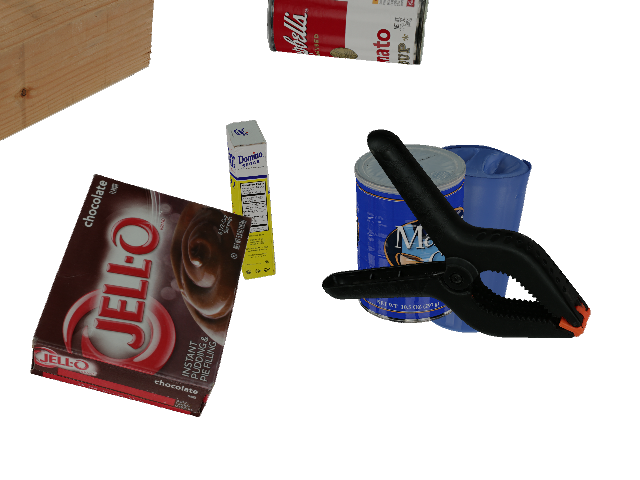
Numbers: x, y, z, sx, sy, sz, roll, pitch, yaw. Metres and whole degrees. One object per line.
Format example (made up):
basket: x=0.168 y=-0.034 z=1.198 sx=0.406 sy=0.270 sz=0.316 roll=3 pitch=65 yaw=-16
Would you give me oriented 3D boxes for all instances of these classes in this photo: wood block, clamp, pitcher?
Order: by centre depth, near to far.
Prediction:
clamp: x=0.106 y=0.011 z=0.810 sx=0.210 sy=0.165 sz=0.036 roll=20 pitch=41 yaw=15
wood block: x=-0.246 y=-0.168 z=0.914 sx=0.090 sy=0.091 sz=0.205 roll=30 pitch=42 yaw=21
pitcher: x=0.197 y=0.001 z=1.452 sx=0.149 sy=0.243 sz=0.145 roll=5 pitch=23 yaw=3

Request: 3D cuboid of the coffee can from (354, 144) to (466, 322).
coffee can: x=0.085 y=-0.008 z=1.014 sx=0.103 sy=0.140 sz=0.103 roll=-2 pitch=27 yaw=1

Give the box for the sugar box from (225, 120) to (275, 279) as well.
sugar box: x=-0.087 y=-0.051 z=1.317 sx=0.048 sy=0.176 sz=0.093 roll=-9 pitch=24 yaw=-8

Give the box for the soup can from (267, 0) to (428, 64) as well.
soup can: x=0.020 y=-0.156 z=0.717 sx=0.102 sy=0.068 sz=0.068 roll=7 pitch=1 yaw=6

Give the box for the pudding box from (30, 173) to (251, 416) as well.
pudding box: x=-0.091 y=0.027 z=0.556 sx=0.090 sy=0.113 sz=0.039 roll=16 pitch=-41 yaw=-8
